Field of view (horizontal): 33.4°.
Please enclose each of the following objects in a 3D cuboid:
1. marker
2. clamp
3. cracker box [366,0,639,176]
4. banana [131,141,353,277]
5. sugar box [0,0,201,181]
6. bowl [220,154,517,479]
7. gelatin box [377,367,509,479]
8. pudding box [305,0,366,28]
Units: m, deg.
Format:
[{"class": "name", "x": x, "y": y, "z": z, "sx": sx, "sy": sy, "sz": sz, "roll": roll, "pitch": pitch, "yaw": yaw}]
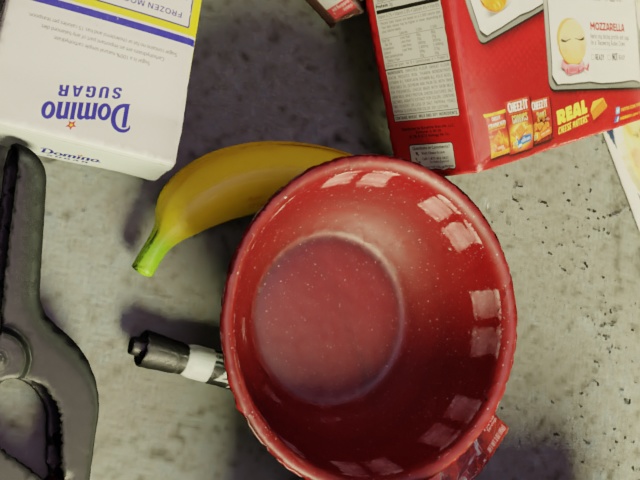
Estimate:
[{"class": "marker", "x": -0.040, "y": 0.069, "z": 0.543, "sx": 0.121, "sy": 0.020, "sz": 0.020, "roll": 19, "pitch": 74, "yaw": -25}, {"class": "clamp", "x": -0.143, "y": 0.044, "z": 0.481, "sx": 0.120, "sy": 0.039, "sz": 0.171, "roll": -36, "pitch": 105, "yaw": -21}, {"class": "cracker box", "x": 0.098, "y": -0.155, "z": 0.591, "sx": 0.163, "sy": 0.072, "sz": 0.214, "roll": -19, "pitch": 102, "yaw": -39}, {"class": "banana", "x": -0.005, "y": -0.017, "z": 0.569, "sx": 0.197, "sy": 0.037, "sz": 0.070, "roll": 1, "pitch": 105, "yaw": -26}, {"class": "sugar box", "x": -0.105, "y": -0.125, "z": 0.523, "sx": 0.093, "sy": 0.048, "sz": 0.176, "roll": 13, "pitch": 79, "yaw": -21}, {"class": "bowl", "x": 0.017, "y": 0.040, "z": 0.528, "sx": 0.161, "sy": 0.055, "sz": 0.162, "roll": 1, "pitch": 87, "yaw": -26}, {"class": "gelatin box", "x": 0.051, "y": 0.112, "z": 0.578, "sx": 0.073, "sy": 0.030, "sz": 0.089, "roll": 46, "pitch": 64, "yaw": -15}, {"class": "pudding box", "x": 0.014, "y": -0.191, "z": 0.600, "sx": 0.090, "sy": 0.039, "sz": 0.113, "roll": 43, "pitch": 66, "yaw": -17}]
